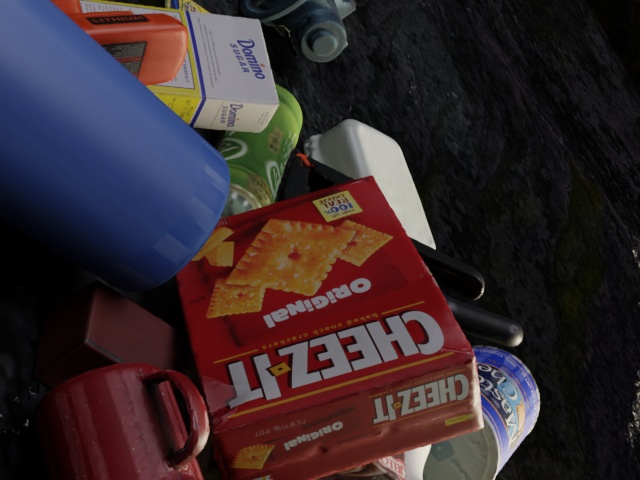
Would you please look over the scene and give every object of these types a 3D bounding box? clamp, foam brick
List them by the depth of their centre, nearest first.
[{"bbox_3d":[-0.133,0.073,0.675,0.078,0.053,0.051,38,34,-35],"label":"foam brick"},{"bbox_3d":[0.032,-0.006,0.894,0.164,0.036,0.210,-1,36,-20],"label":"clamp"},{"bbox_3d":[0.107,0.064,1.011,0.171,0.120,0.039,36,54,-29],"label":"clamp"}]

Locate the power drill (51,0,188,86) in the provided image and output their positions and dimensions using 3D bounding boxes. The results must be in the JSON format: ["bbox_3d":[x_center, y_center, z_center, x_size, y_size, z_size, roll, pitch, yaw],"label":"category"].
[{"bbox_3d":[-0.170,-0.188,0.774,0.184,0.057,0.188,-16,55,-32],"label":"power drill"}]

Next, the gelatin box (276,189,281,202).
[{"bbox_3d":[-0.006,0.001,0.971,0.073,0.030,0.089,20,45,-48],"label":"gelatin box"}]

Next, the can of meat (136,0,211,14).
[{"bbox_3d":[-0.118,-0.165,0.930,0.083,0.058,0.102,29,39,-40],"label":"can of meat"}]

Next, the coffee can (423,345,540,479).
[{"bbox_3d":[0.129,0.162,0.952,0.103,0.103,0.140,60,28,4],"label":"coffee can"}]

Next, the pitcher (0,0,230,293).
[{"bbox_3d":[-0.177,-0.073,0.628,0.242,0.145,0.149,39,24,-32],"label":"pitcher"}]

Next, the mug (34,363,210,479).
[{"bbox_3d":[-0.108,0.117,0.607,0.093,0.117,0.081,9,50,-48],"label":"mug"}]

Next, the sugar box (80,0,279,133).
[{"bbox_3d":[-0.126,-0.135,0.827,0.176,0.048,0.093,4,57,-27],"label":"sugar box"}]

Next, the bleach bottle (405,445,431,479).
[{"bbox_3d":[0.052,0.133,0.858,0.068,0.103,0.251,59,19,-47],"label":"bleach bottle"}]

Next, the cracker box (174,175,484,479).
[{"bbox_3d":[-0.007,0.054,0.710,0.214,0.164,0.072,-114,-170,-54],"label":"cracker box"}]

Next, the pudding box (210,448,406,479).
[{"bbox_3d":[-0.007,0.154,0.756,0.113,0.090,0.039,42,31,-27],"label":"pudding box"}]
